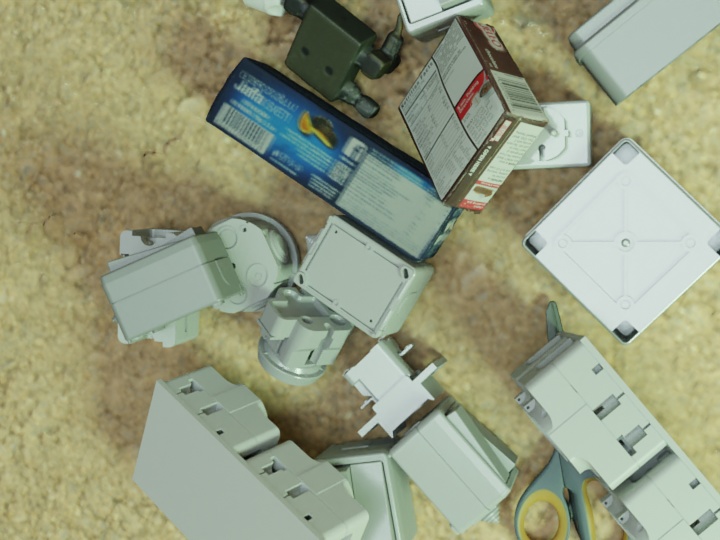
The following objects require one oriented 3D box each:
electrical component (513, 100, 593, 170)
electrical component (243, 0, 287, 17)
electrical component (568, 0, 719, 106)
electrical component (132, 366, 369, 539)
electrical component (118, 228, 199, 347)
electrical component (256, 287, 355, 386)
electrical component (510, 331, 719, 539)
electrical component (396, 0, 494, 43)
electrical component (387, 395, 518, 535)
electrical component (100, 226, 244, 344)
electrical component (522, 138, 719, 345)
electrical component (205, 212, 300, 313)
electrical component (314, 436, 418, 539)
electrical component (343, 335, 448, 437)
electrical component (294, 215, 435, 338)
[{"bbox_3d":[0.132,-0.097,0.772,0.066,0.077,0.047,-1,94,15],"label":"electrical component"},{"bbox_3d":[-0.080,-0.225,0.834,0.062,0.043,0.043,24,100,13],"label":"electrical component"},{"bbox_3d":[0.205,-0.171,0.747,0.113,0.078,0.057,-39,88,14],"label":"electrical component"},{"bbox_3d":[-0.085,0.170,0.821,0.186,0.060,0.105,38,125,29],"label":"electrical component"},{"bbox_3d":[-0.159,0.013,0.867,0.050,0.056,0.089,4,96,14],"label":"electrical component"},{"bbox_3d":[-0.046,0.052,0.836,0.058,0.078,0.057,50,126,38],"label":"electrical component"},{"bbox_3d":[0.185,0.135,0.751,0.060,0.105,0.186,-40,88,1],"label":"electrical component"},{"bbox_3d":[0.053,-0.224,0.790,0.062,0.061,0.096,-18,90,15],"label":"electrical component"},{"bbox_3d":[0.079,0.148,0.814,0.061,0.062,0.096,-43,83,14],"label":"electrical component"},{"bbox_3d":[-0.146,0.011,0.801,0.096,0.062,0.061,-23,91,11],"label":"electrical component"},{"bbox_3d":[0.192,-0.021,0.773,0.108,0.056,0.108,45,103,7],"label":"electrical component"},{"bbox_3d":[-0.092,-0.005,0.851,0.080,0.051,0.080,1,95,14],"label":"electrical component"},{"bbox_3d":[0.005,0.184,0.836,0.062,0.061,0.096,-9,92,15],"label":"electrical component"},{"bbox_3d":[0.025,0.088,0.834,0.081,0.042,0.063,-45,80,13],"label":"electrical component"},{"bbox_3d":[0.000,0.000,0.826,0.096,0.061,0.061,34,104,17],"label":"electrical component"}]
